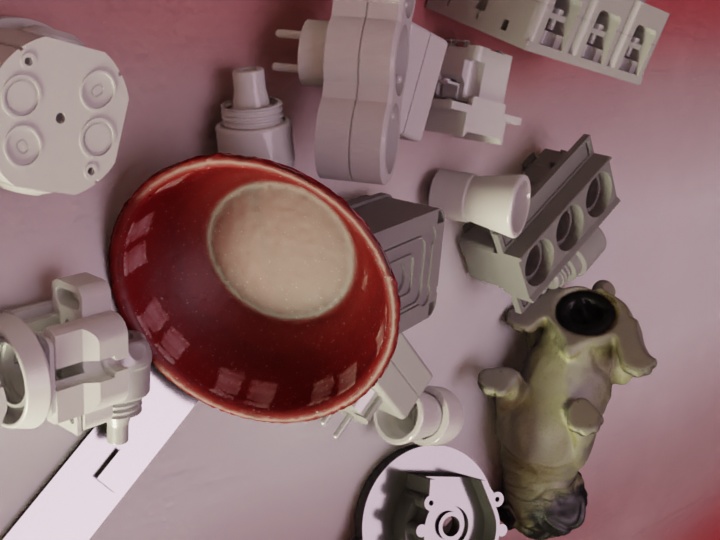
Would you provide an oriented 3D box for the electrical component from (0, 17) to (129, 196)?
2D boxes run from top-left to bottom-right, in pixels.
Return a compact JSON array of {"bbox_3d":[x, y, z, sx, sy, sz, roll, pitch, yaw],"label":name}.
[{"bbox_3d":[-0.151,-0.074,0.495,0.080,0.051,0.080,-20,119,-42],"label":"electrical component"}]

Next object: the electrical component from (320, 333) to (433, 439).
[{"bbox_3d":[0.000,0.078,0.723,0.076,0.047,0.065,-54,137,-18],"label":"electrical component"}]

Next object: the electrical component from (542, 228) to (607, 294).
[{"bbox_3d":[0.168,-0.010,0.879,0.078,0.040,0.040,-45,133,-26],"label":"electrical component"}]

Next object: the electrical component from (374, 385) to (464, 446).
[{"bbox_3d":[0.044,0.106,0.784,0.055,0.045,0.045,13,95,-50],"label":"electrical component"}]

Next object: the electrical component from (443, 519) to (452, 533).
[{"bbox_3d":[0.073,0.248,0.863,0.057,0.058,0.078,-41,132,-34],"label":"electrical component"}]

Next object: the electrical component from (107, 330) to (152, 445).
[{"bbox_3d":[-0.131,0.065,0.583,0.035,0.035,0.061,-12,113,-45],"label":"electrical component"}]

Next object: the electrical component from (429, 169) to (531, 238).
[{"bbox_3d":[0.081,-0.049,0.749,0.044,0.065,0.044,-40,136,-54],"label":"electrical component"}]

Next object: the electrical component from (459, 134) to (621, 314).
[{"bbox_3d":[0.135,-0.038,0.815,0.121,0.063,0.078,-45,133,-26],"label":"electrical component"}]

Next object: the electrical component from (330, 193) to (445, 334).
[{"bbox_3d":[0.000,0.000,0.670,0.113,0.057,0.078,-23,123,-56],"label":"electrical component"}]

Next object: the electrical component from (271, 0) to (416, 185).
[{"bbox_3d":[-0.013,-0.120,0.599,0.052,0.074,0.138,0,97,-80],"label":"electrical component"}]

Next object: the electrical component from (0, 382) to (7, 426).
[{"bbox_3d":[-0.206,0.064,0.488,0.080,0.051,0.080,-20,119,-42],"label":"electrical component"}]

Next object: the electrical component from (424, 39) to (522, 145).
[{"bbox_3d":[0.073,-0.121,0.731,0.081,0.042,0.063,3,99,-49],"label":"electrical component"}]

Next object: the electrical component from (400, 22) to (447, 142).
[{"bbox_3d":[0.006,-0.121,0.654,0.077,0.047,0.065,15,91,-47],"label":"electrical component"}]

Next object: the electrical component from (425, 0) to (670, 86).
[{"bbox_3d":[0.132,-0.180,0.729,0.150,0.089,0.061,2,115,-48],"label":"electrical component"}]

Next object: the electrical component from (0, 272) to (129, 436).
[{"bbox_3d":[-0.154,0.046,0.534,0.057,0.058,0.078,-16,116,-46],"label":"electrical component"}]

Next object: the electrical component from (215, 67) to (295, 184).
[{"bbox_3d":[-0.059,-0.081,0.600,0.043,0.043,0.062,-24,119,-40],"label":"electrical component"}]
